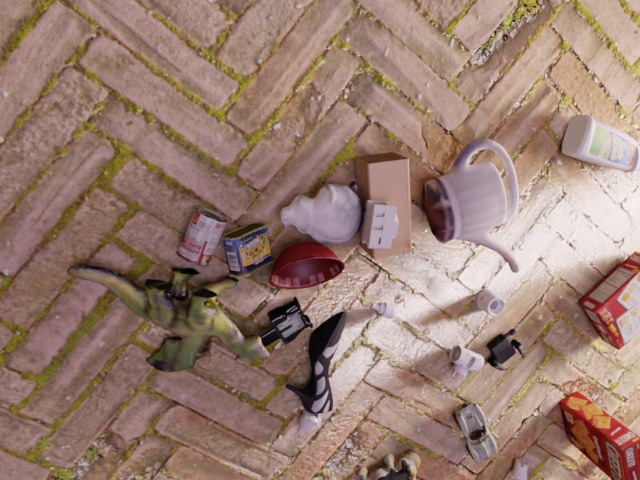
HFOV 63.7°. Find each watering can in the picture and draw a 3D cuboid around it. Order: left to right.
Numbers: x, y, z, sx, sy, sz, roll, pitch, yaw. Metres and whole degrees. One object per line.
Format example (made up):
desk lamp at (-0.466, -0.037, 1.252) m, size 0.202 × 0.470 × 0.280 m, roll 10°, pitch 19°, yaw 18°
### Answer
watering can at (0.352, -0.051, 1.162) m, size 0.225 × 0.105 × 0.343 m, roll -18°, pitch 109°, yaw -9°

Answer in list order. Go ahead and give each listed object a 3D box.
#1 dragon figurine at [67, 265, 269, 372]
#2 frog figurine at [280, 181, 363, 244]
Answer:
dragon figurine at (-0.302, 0.177, 1.051) m, size 0.410 × 0.124 × 0.239 m, roll 10°, pitch 111°, yaw -8°
frog figurine at (0.003, -0.053, 1.057) m, size 0.160 × 0.125 × 0.134 m, roll -3°, pitch 139°, yaw -24°
